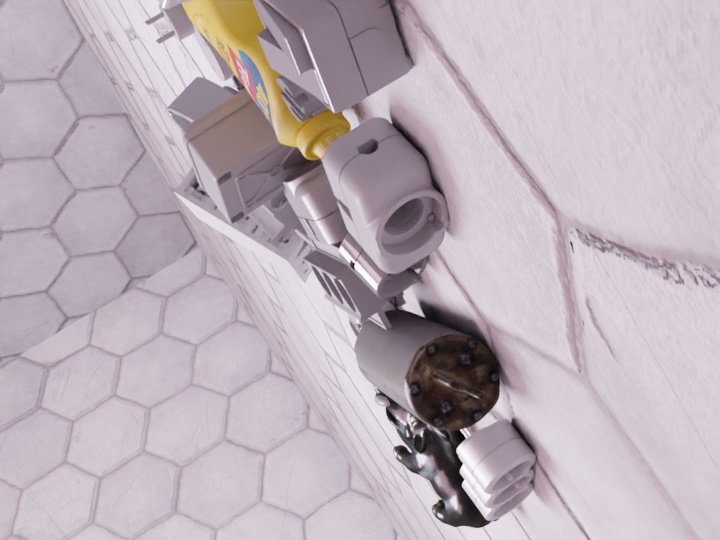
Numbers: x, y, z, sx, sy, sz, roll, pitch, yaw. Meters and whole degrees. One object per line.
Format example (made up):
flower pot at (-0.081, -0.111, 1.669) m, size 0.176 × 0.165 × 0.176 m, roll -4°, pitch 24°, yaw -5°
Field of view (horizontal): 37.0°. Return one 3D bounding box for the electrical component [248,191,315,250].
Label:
electrical component at (-0.066, -0.068, 1.035) m, size 0.063 × 0.078 × 0.121 m, roll 40°, pitch -179°, yaw -30°

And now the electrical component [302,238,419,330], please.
electrical component at (0.000, 0.000, 0.938) m, size 0.078 × 0.063 × 0.121 m, roll 61°, pitch 170°, yaw -15°

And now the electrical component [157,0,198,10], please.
electrical component at (-0.106, -0.222, 0.672) m, size 0.099 × 0.100 × 0.048 m, roll 58°, pitch 158°, yaw 2°

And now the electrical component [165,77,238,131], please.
electrical component at (-0.146, -0.161, 1.150) m, size 0.108 × 0.060 × 0.108 m, roll 34°, pitch 171°, yaw 6°

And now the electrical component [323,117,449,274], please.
electrical component at (0.020, -0.046, 0.721) m, size 0.059 × 0.054 × 0.095 m, roll 51°, pitch 168°, yaw 38°

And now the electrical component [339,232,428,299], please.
electrical component at (0.019, -0.011, 0.836) m, size 0.047 × 0.055 × 0.055 m, roll 50°, pitch 168°, yaw 26°

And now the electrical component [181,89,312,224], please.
electrical component at (-0.087, -0.104, 0.915) m, size 0.056 × 0.109 × 0.108 m, roll 53°, pitch 170°, yaw 15°

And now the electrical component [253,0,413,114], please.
electrical component at (-0.024, -0.142, 0.619) m, size 0.096 × 0.061 × 0.061 m, roll 48°, pitch 166°, yaw 45°

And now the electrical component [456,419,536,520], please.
electrical component at (0.108, 0.161, 0.929) m, size 0.073 × 0.052 × 0.138 m, roll 53°, pitch 169°, yaw 26°

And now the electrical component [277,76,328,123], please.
electrical component at (-0.028, -0.126, 0.732) m, size 0.040 × 0.046 × 0.040 m, roll 56°, pitch 169°, yaw 16°

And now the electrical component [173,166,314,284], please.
electrical component at (-0.111, -0.059, 1.154) m, size 0.150 × 0.061 × 0.089 m, roll 31°, pitch 171°, yaw 16°

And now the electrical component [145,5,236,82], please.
electrical component at (-0.158, -0.231, 0.973) m, size 0.138 × 0.074 × 0.052 m, roll 60°, pitch 170°, yaw -9°

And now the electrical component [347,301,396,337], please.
electrical component at (0.024, 0.061, 1.066) m, size 0.077 × 0.044 × 0.079 m, roll 63°, pitch 170°, yaw -26°

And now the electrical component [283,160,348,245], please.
electrical component at (-0.026, -0.062, 0.904) m, size 0.059 × 0.054 × 0.095 m, roll 60°, pitch 170°, yaw -12°
